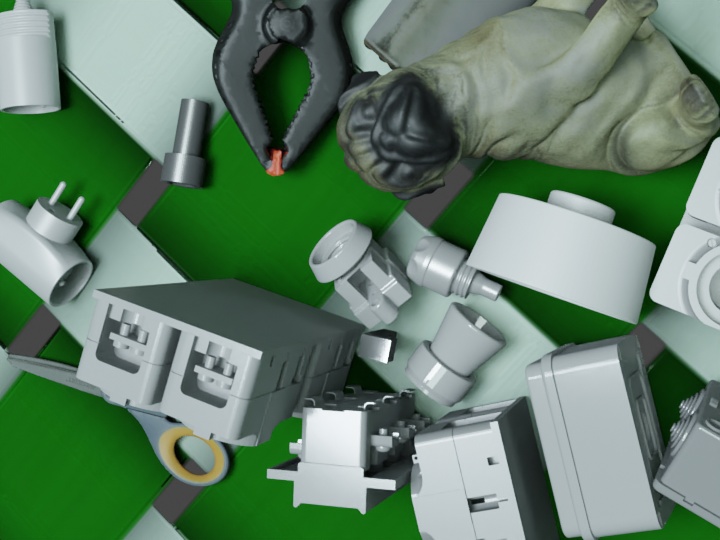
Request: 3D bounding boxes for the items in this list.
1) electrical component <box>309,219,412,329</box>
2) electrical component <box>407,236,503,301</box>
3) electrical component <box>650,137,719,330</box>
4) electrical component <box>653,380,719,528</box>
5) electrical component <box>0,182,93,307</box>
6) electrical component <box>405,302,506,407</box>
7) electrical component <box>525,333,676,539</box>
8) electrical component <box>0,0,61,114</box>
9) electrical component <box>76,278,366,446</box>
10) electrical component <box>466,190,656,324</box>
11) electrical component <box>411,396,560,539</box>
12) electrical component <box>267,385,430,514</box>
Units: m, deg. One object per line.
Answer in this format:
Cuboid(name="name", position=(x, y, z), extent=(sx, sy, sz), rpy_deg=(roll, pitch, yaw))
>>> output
Cuboid(name="electrical component", position=(0.000, 0.000, 0.708), extent=(0.048, 0.066, 0.055), rpy_deg=(-39, 114, 15))
Cuboid(name="electrical component", position=(0.064, 0.003, 0.706), extent=(0.061, 0.035, 0.035), rpy_deg=(25, 99, 13))
Cuboid(name="electrical component", position=(0.277, 0.004, 0.625), extent=(0.186, 0.060, 0.105), rpy_deg=(23, 98, 15))
Cuboid(name="electrical component", position=(0.227, 0.114, 0.625), extent=(0.100, 0.100, 0.048), rpy_deg=(30, 113, 14))
Cuboid(name="electrical component", position=(-0.230, -0.027, 0.792), extent=(0.077, 0.044, 0.079), rpy_deg=(38, 102, 13))
Cuboid(name="electrical component", position=(0.062, 0.055, 0.702), extent=(0.045, 0.045, 0.055), rpy_deg=(39, 102, 13))
Cuboid(name="electrical component", position=(0.148, 0.100, 0.657), extent=(0.057, 0.078, 0.113), rpy_deg=(-14, 87, 24))
Cuboid(name="electrical component", position=(-0.246, -0.158, 0.793), extent=(0.043, 0.043, 0.081), rpy_deg=(-4, 90, 17))
Cuboid(name="electrical component", position=(-0.080, 0.053, 0.672), extent=(0.105, 0.186, 0.060), rpy_deg=(19, 97, 16))
Cuboid(name="electrical component", position=(0.125, -0.014, 0.651), extent=(0.108, 0.108, 0.060), rpy_deg=(20, 91, 16))
Cuboid(name="electrical component", position=(0.087, 0.182, 0.666), extent=(0.060, 0.105, 0.186), rpy_deg=(-14, 87, 17))
Cuboid(name="electrical component", position=(0.001, 0.109, 0.683), extent=(0.079, 0.121, 0.063), rpy_deg=(2, 89, 17))
